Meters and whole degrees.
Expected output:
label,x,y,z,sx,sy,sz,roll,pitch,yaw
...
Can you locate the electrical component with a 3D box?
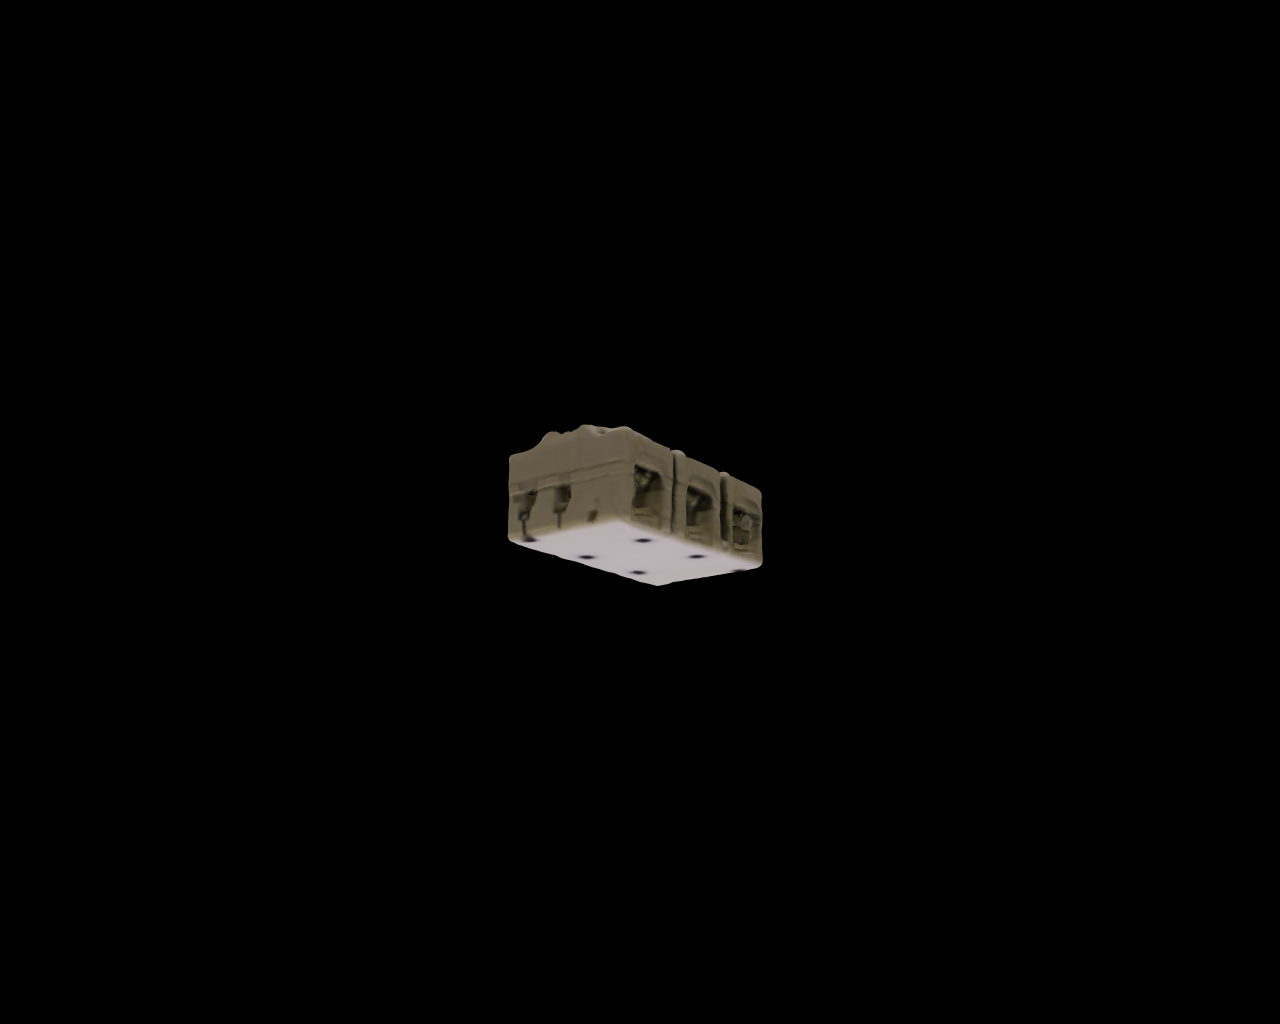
label,x,y,z,sx,sy,sz,roll,pitch,yaw
electrical component,0.001,-0.003,0.650,0.089,0.062,0.150,-11,-19,34
